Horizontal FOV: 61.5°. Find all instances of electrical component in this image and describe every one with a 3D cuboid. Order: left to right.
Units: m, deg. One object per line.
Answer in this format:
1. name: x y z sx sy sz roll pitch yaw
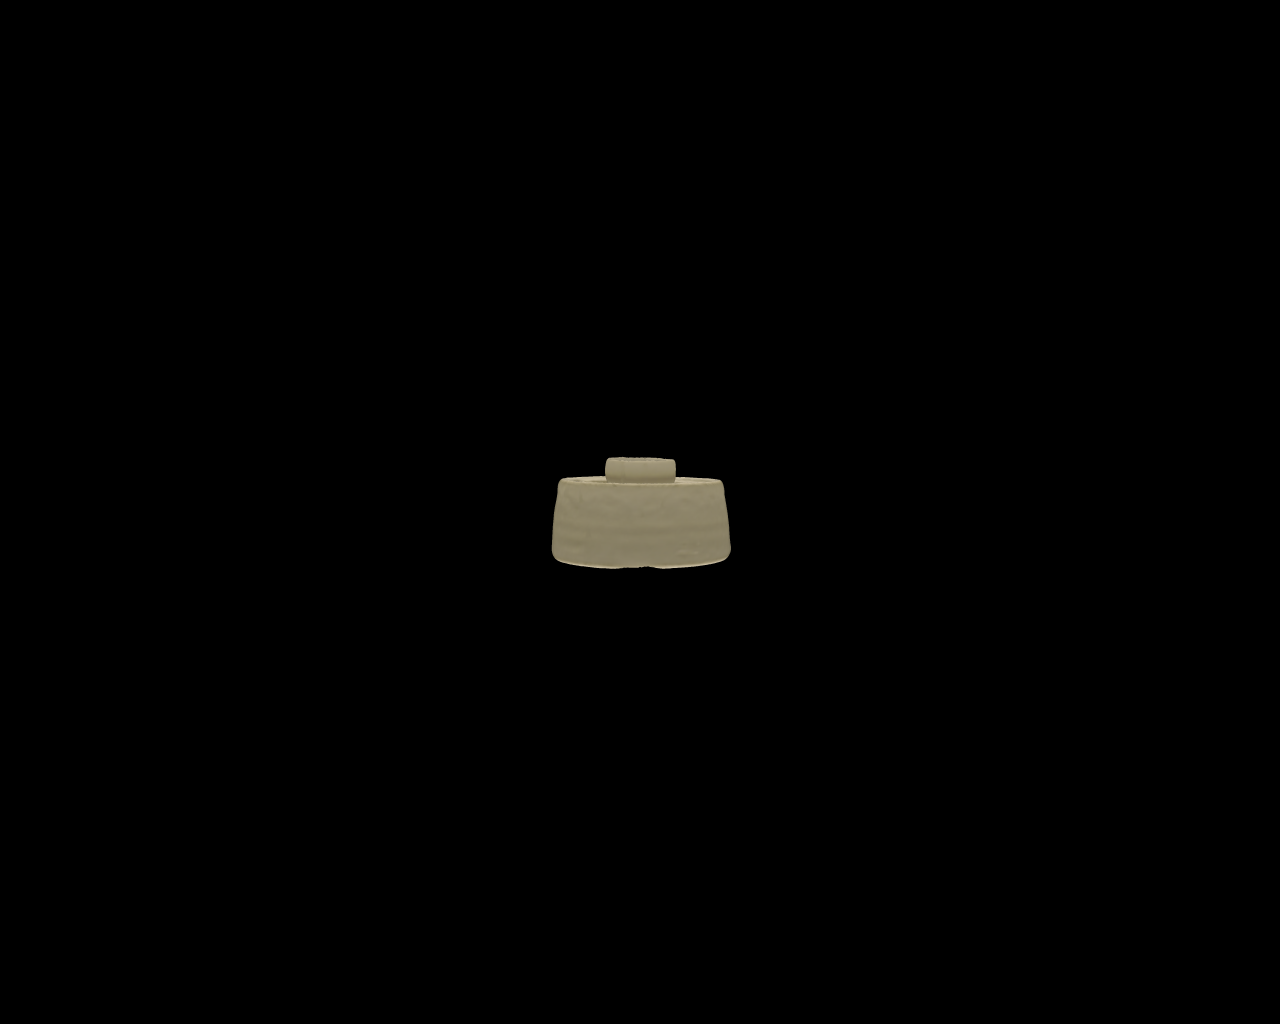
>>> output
1. electrical component: 0.001 -0.003 0.650 0.108 0.060 0.108 0 5 0
